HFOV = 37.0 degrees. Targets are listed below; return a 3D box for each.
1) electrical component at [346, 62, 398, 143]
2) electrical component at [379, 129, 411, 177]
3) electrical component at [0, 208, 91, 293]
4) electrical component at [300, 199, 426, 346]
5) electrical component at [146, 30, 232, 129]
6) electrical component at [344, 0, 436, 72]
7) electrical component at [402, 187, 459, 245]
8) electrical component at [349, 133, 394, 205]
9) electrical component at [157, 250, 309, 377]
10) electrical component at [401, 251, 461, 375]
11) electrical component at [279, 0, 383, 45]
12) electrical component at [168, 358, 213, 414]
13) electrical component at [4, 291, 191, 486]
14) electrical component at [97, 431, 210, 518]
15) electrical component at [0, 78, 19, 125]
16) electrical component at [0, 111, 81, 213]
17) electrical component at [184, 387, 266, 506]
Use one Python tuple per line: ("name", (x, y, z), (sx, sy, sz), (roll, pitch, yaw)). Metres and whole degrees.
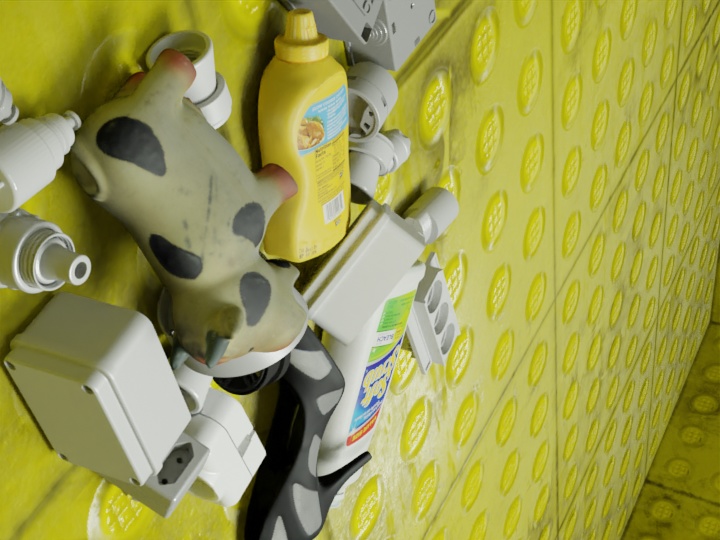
("electrical component", (0.001, -0.145, 0.922), (0.055, 0.055, 0.047), (81, 31, -41))
("electrical component", (0.021, -0.104, 1.007), (0.061, 0.035, 0.035), (-50, 145, -39))
("electrical component", (-0.183, -0.007, 0.613), (0.048, 0.062, 0.048), (-41, 139, -50))
("electrical component", (0.000, 0.000, 0.928), (0.113, 0.057, 0.078), (-52, -175, 10))
("electrical component", (-0.112, -0.124, 0.712), (0.045, 0.045, 0.055), (-58, 150, -31))
("electrical component", (0.025, -0.231, 0.927), (0.099, 0.048, 0.099), (-56, 149, -35))
("electrical component", (0.066, -0.050, 1.118), (0.081, 0.043, 0.043), (-45, 142, -46))
("electrical component", (0.001, -0.092, 0.961), (0.055, 0.045, 0.045), (-65, 153, -20))
("electrical component", (-0.093, 0.030, 0.777), (0.099, 0.099, 0.064), (-62, 145, -26))
("electrical component", (0.060, 0.044, 1.135), (0.078, 0.063, 0.121), (-61, 152, -27))
("electrical component", (-0.019, -0.245, 0.820), (0.109, 0.056, 0.108), (36, 71, -63))
("electrical component", (-0.123, 0.069, 0.803), (0.044, 0.044, 0.065), (77, 33, -45))
("electrical component", (-0.164, 0.077, 0.680), (0.057, 0.078, 0.113), (-58, 150, -37))
("electrical component", (-0.152, 0.141, 0.765), (0.047, 0.066, 0.076), (-56, 177, -35))
("electrical component", (-0.203, -0.095, 0.547), (0.078, 0.040, 0.040), (41, 67, -62))
("electrical component", (-0.186, -0.065, 0.600), (0.078, 0.040, 0.040), (-50, 145, -41))
("electrical component", (-0.118, 0.139, 0.835), (0.059, 0.054, 0.095), (-59, 150, -30))
